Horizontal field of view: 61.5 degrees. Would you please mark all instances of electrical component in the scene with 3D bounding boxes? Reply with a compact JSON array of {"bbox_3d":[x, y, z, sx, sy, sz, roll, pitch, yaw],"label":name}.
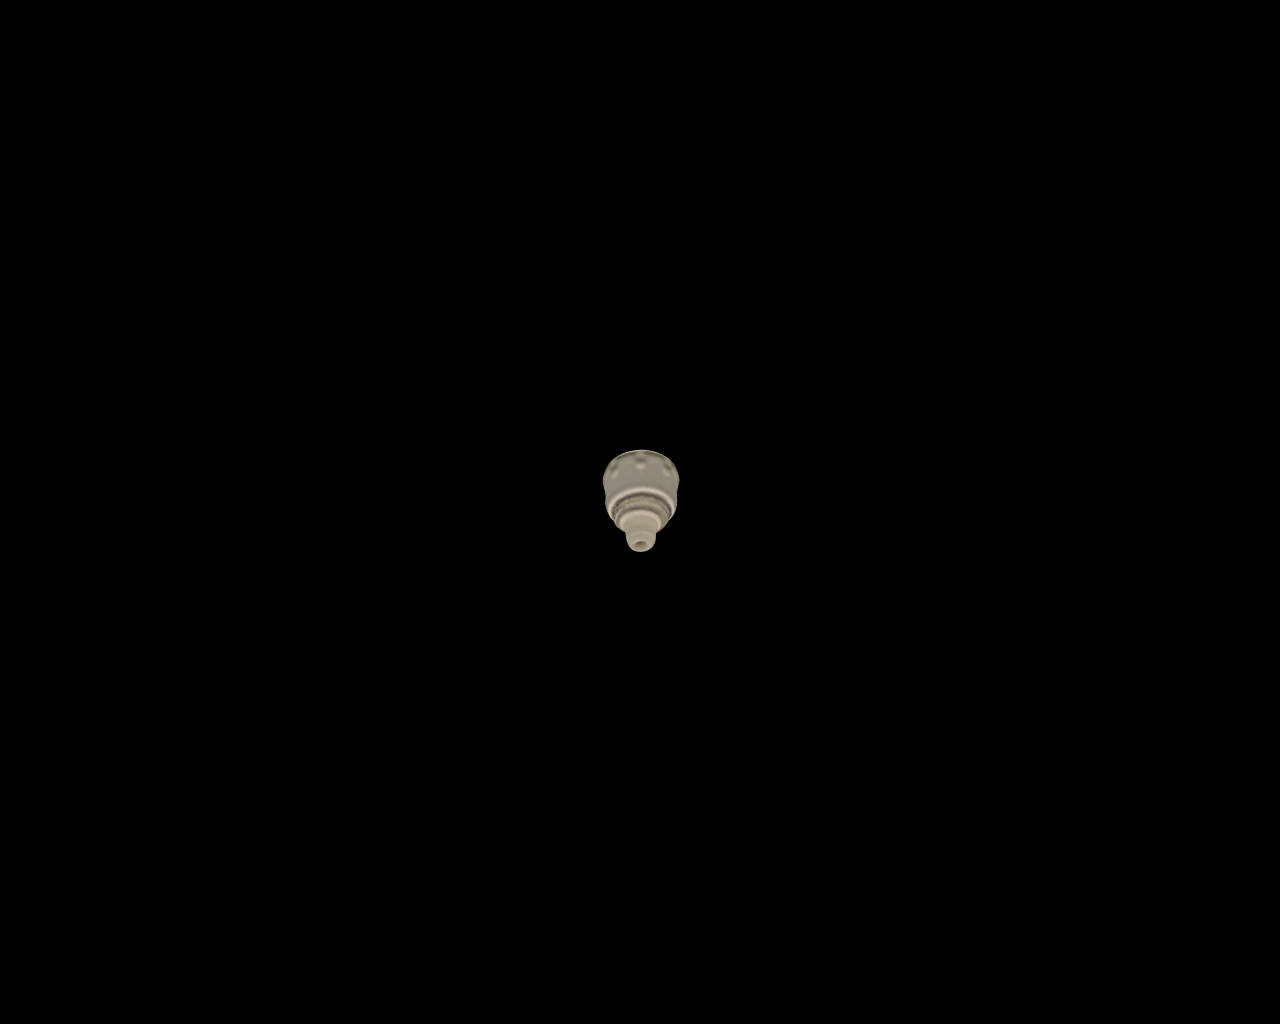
[{"bbox_3d":[0.001,-0.003,0.650,0.048,0.062,0.048,0,-41,0],"label":"electrical component"}]
